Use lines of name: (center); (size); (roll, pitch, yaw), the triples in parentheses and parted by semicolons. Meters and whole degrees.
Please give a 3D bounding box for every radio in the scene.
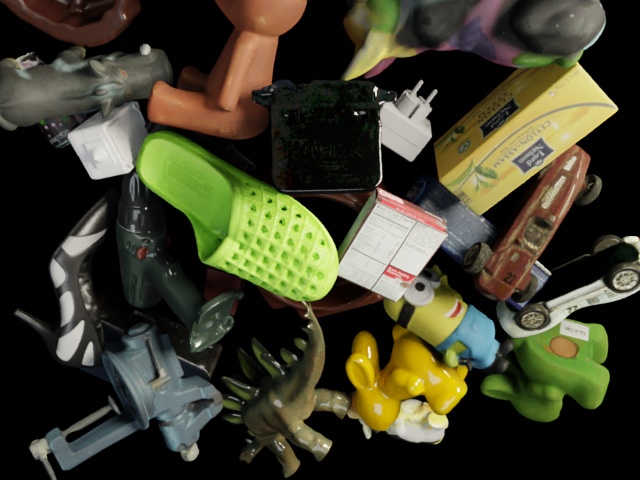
radio: (-0.284, 0.182, 0.869); (0.229, 0.073, 0.131); (28, 123, -12)

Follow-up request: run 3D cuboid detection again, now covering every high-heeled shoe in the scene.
high-heeled shoe: (-0.309, 0.062, 0.750); (0.145, 0.086, 0.248); (36, 93, -21)

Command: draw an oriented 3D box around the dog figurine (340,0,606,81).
dog figurine: (0.125, -0.204, 0.514); (0.219, 0.108, 0.191); (-34, 94, 32)

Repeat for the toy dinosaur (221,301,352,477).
toy dinosaur: (-0.060, 0.247, 0.828); (0.198, 0.105, 0.471); (31, 132, -2)

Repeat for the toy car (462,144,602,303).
toy car: (0.247, -0.019, 0.616); (0.089, 0.053, 0.202); (33, 94, -12)

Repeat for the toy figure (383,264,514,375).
toy figure: (0.167, 0.112, 0.722); (0.180, 0.082, 0.089); (40, 116, 1)

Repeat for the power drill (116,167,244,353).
power drill: (-0.198, 0.035, 0.708); (0.207, 0.086, 0.231); (37, 133, 17)

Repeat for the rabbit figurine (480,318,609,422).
rabbit figurine: (0.308, 0.201, 0.760); (0.159, 0.121, 0.170); (8, 131, 10)

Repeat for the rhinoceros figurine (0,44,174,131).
rhinoceros figurine: (-0.258, -0.172, 0.586); (0.190, 0.112, 0.073); (-18, 116, -20)

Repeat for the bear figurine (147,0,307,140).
bear figurine: (-0.089, -0.206, 0.546); (0.132, 0.120, 0.195); (17, 123, 2)

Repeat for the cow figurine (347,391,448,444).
cow figurine: (0.124, 0.291, 0.884); (0.167, 0.068, 0.098); (5, 131, 7)

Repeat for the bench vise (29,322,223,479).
bench vise: (-0.266, 0.242, 0.745); (0.129, 0.240, 0.223); (19, 128, 47)

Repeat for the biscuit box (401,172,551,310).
biscuit box: (0.188, 0.001, 0.666); (0.202, 0.059, 0.063); (37, 96, -16)

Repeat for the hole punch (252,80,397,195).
hole punch: (0.006, -0.100, 0.554); (0.142, 0.092, 0.115); (0, 88, 3)

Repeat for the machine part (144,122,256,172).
machine part: (-0.154, -0.113, 0.668); (0.138, 0.039, 0.084); (39, 126, -19)

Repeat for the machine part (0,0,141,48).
machine part: (-0.259, -0.293, 0.550); (0.179, 0.056, 0.179); (4, 126, 6)

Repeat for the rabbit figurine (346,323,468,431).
rabbit figurine: (0.109, 0.208, 0.786); (0.162, 0.122, 0.173); (37, 114, -3)

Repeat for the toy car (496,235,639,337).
toy car: (0.322, 0.060, 0.685); (0.202, 0.073, 0.056); (-31, 115, 25)

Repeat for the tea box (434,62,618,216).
tea box: (0.207, -0.118, 0.571); (0.068, 0.098, 0.169); (39, 119, -18)

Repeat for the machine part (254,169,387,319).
machine part: (-0.001, -0.002, 0.689); (0.202, 0.087, 0.200); (-18, 119, 18)
